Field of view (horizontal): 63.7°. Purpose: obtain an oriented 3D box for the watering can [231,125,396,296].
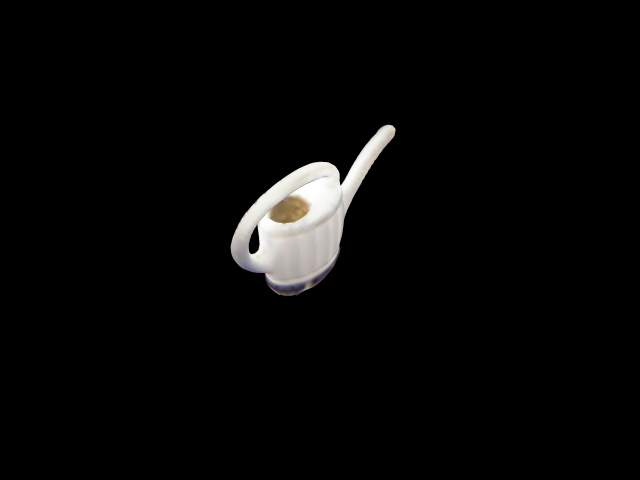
[{"bbox_3d":[0.003,-0.043,0.850,0.352,0.219,0.105,-35,55,-28],"label":"watering can"}]
